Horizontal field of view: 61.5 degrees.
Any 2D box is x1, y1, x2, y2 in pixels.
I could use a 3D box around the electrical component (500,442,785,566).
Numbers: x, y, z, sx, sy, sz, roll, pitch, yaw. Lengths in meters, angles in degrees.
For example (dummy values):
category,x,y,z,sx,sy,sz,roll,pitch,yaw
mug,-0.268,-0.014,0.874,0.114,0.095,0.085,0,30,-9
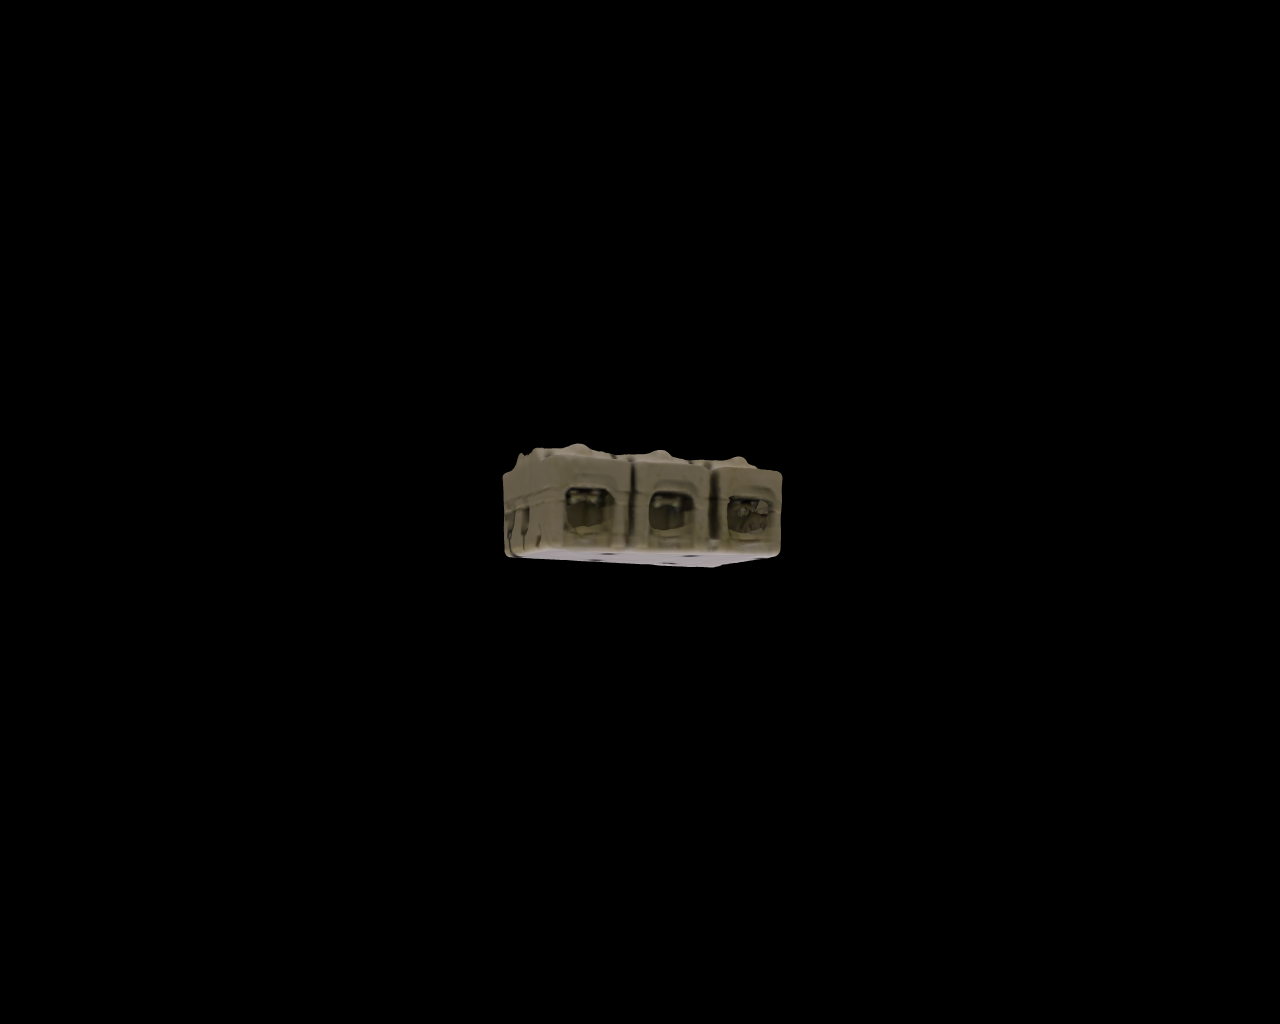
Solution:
category,x,y,z,sx,sy,sz,roll,pitch,yaw
electrical component,0.001,-0.003,0.650,0.150,0.061,0.089,3,-7,-26
